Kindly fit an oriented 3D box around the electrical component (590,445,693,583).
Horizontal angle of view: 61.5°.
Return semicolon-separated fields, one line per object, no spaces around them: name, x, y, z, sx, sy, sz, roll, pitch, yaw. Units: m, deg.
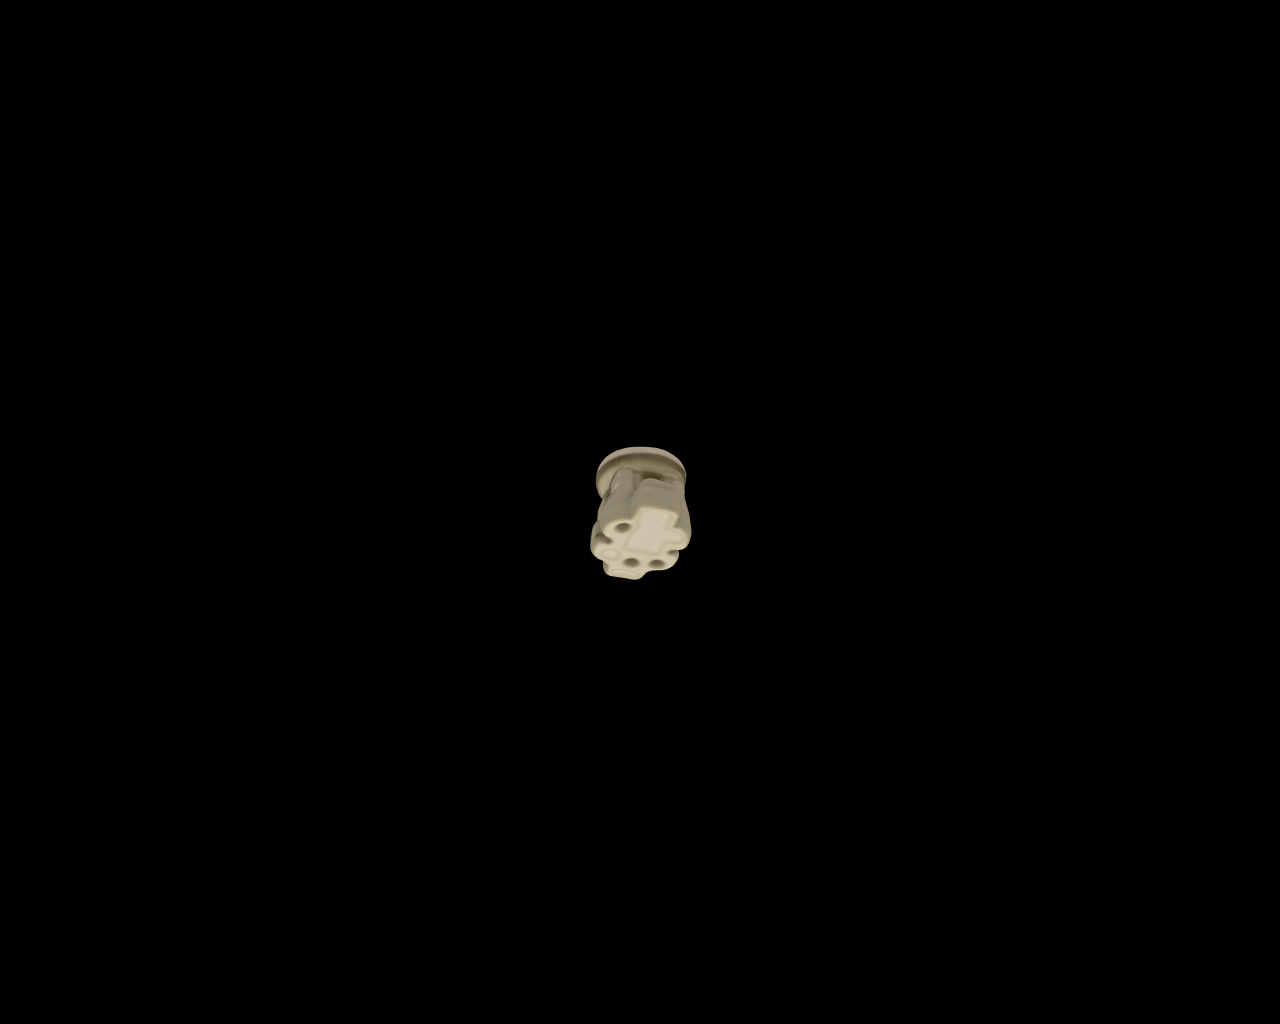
electrical component;0.001;-0.003;0.650;0.058;0.057;0.078;11;-39;-14
